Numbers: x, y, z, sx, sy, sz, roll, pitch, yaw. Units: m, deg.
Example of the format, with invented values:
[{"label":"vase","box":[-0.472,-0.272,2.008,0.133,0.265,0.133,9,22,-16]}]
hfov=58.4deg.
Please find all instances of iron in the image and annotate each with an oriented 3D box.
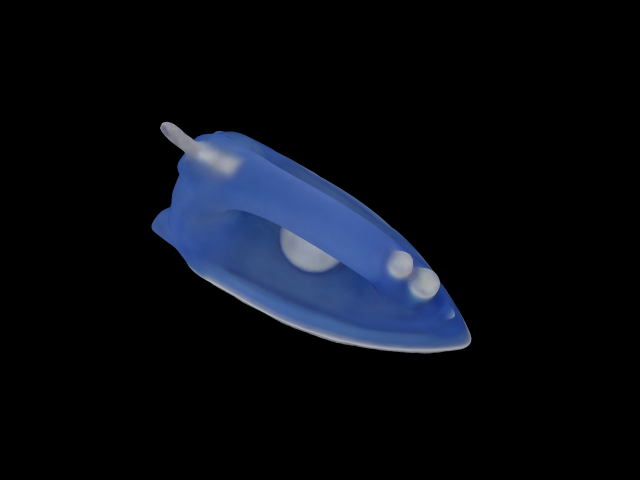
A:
[{"label":"iron","box":[0.004,0.001,0.400,0.258,0.141,0.119,27,76,7]}]
